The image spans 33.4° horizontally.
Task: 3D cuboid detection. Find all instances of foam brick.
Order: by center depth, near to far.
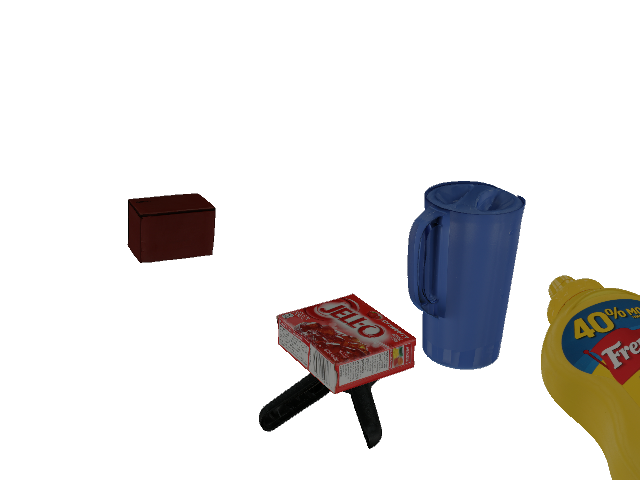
[{"bbox_3d":[-0.151,-0.014,1.073,0.078,0.051,0.053,-6,22,-23],"label":"foam brick"}]

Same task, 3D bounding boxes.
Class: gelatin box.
[{"bbox_3d":[0.018,0.077,0.821,0.073,0.030,0.089,-14,28,-28],"label":"gelatin box"}]

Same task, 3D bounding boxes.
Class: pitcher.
[{"bbox_3d":[0.191,0.050,1.448,0.149,0.243,0.145,4,22,5],"label":"pitcher"}]

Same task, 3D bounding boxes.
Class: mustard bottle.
[{"bbox_3d":[0.184,0.080,0.619,0.096,0.058,0.192,-13,35,-11],"label":"mustard bottle"}]

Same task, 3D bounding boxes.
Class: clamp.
[{"bbox_3d":[0.030,0.135,1.036,0.120,0.039,0.171,16,46,24],"label":"clamp"}]
